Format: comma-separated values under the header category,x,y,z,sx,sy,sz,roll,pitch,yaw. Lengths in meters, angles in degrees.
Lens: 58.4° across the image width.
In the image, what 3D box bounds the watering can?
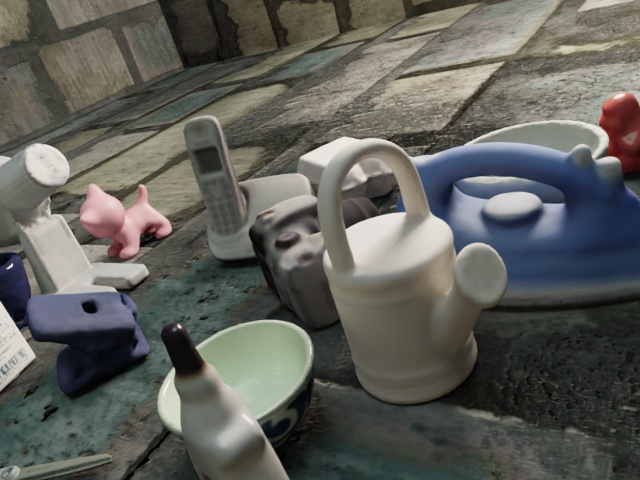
category,x,y,z,sx,sy,sz,roll,pitch,yaw
watering can,0.059,0.018,0.426,0.172,0.194,0.101,0,31,34

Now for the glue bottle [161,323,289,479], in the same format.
category,x,y,z,sx,sy,sz,roll,pitch,yaw
glue bottle,-0.049,0.118,0.319,0.037,0.173,0.077,-34,29,-30

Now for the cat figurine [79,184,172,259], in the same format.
category,x,y,z,sx,sy,sz,roll,pitch,yaw
cat figurine,-0.304,-0.037,0.866,0.067,0.118,0.128,7,35,41

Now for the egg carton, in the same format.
category,x,y,z,sx,sy,sz,roll,pitch,yaw
egg carton,0.036,-0.098,0.824,0.107,0.069,0.149,-28,27,-21

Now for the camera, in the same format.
category,x,y,z,sx,sy,sz,roll,pitch,yaw
camera,0.006,0.002,0.604,0.137,0.101,0.142,-26,26,-16

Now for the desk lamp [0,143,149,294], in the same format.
category,x,y,z,sx,sy,sz,roll,pitch,yaw
desk lamp,-0.362,-0.019,0.754,0.202,0.214,0.118,-2,30,30

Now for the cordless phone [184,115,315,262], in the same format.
category,x,y,z,sx,sy,sz,roll,pitch,yaw
cordless phone,-0.089,-0.070,0.712,0.147,0.185,0.094,-10,26,17

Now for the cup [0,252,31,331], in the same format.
category,x,y,z,sx,sy,sz,roll,pitch,yaw
cup,-0.404,0.080,0.721,0.092,0.095,0.117,-25,26,-14

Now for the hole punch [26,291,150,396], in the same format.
category,x,y,z,sx,sy,sz,roll,pitch,yaw
hole punch,-0.244,0.089,0.603,0.101,0.091,0.108,-28,27,-20

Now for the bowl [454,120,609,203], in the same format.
category,x,y,z,sx,sy,sz,roll,pitch,yaw
bowl,0.229,-0.068,0.631,0.167,0.075,0.167,-14,25,7

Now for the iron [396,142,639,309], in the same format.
category,x,y,z,sx,sy,sz,roll,pitch,yaw
iron,0.176,-0.027,0.503,0.257,0.142,0.119,0,30,33

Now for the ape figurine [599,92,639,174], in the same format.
category,x,y,z,sx,sy,sz,roll,pitch,yaw
ape figurine,0.339,-0.121,0.646,0.076,0.092,0.078,-11,26,14
